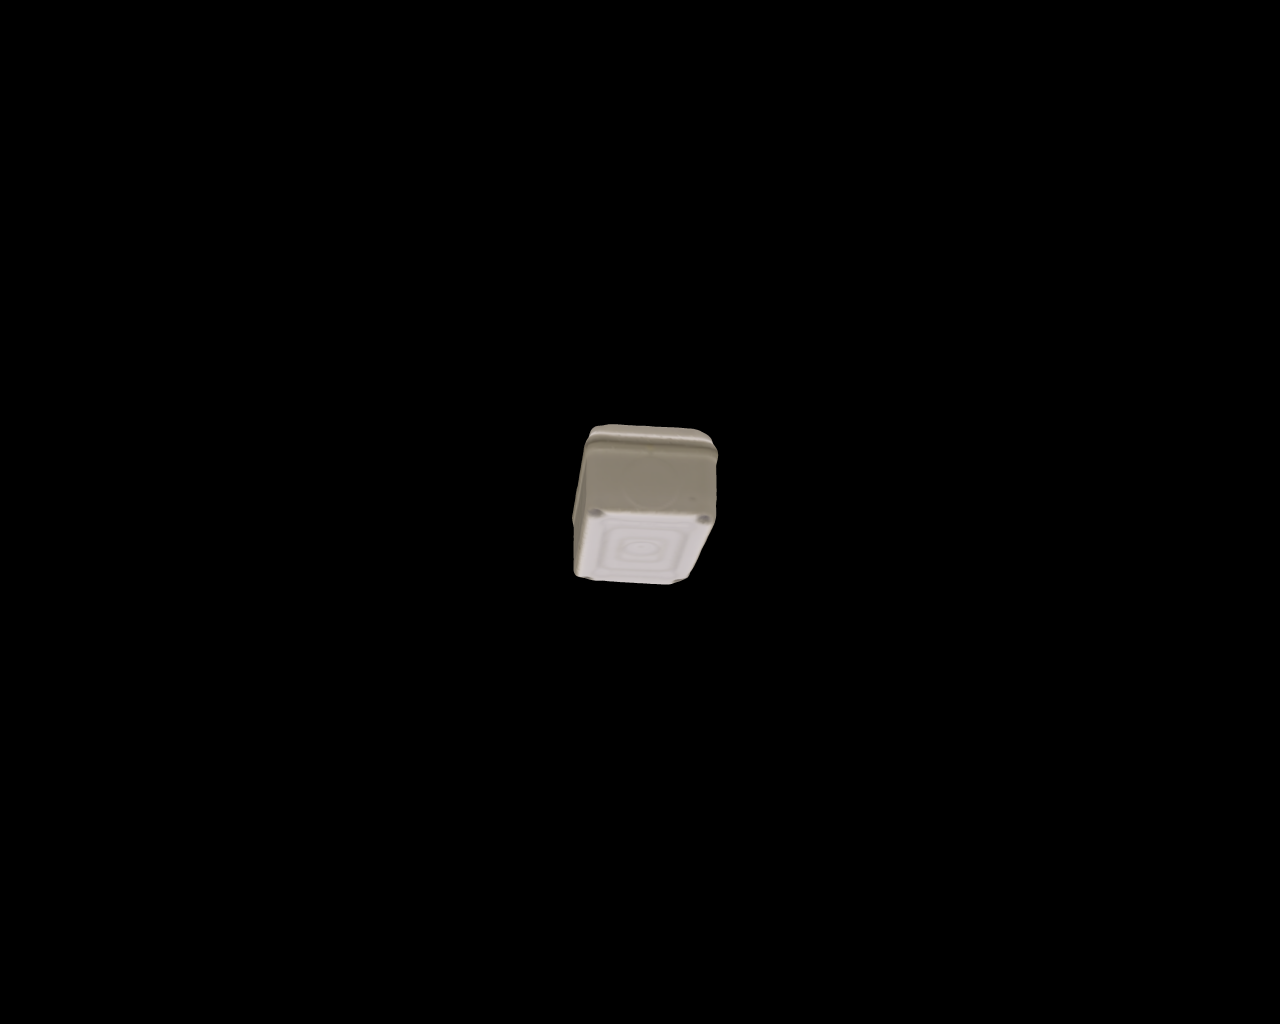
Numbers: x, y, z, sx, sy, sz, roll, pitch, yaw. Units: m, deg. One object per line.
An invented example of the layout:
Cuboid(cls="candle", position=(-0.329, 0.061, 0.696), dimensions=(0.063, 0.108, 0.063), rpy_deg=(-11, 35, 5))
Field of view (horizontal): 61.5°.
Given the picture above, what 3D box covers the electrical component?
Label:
Cuboid(cls="electrical component", position=(0.001, -0.003, 0.650), dimensions=(0.078, 0.057, 0.113), rpy_deg=(3, -26, -7))
